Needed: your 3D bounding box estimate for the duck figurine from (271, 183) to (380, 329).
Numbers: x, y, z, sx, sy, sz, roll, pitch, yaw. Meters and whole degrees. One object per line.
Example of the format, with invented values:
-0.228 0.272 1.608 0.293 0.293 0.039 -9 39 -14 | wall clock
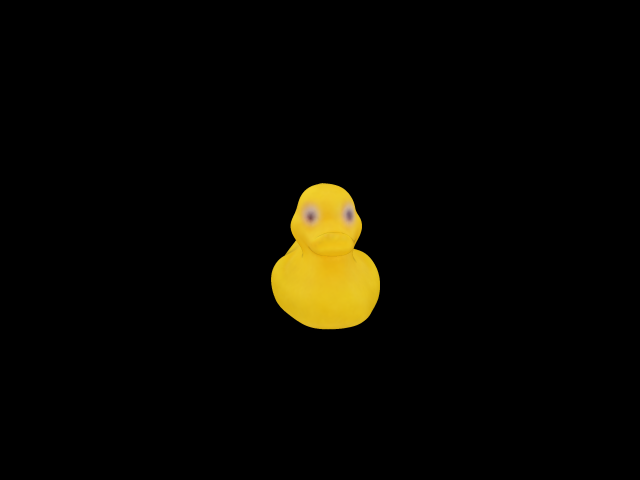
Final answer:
0.004 0.001 0.400 0.077 0.086 0.104 -3 22 -7 | duck figurine
